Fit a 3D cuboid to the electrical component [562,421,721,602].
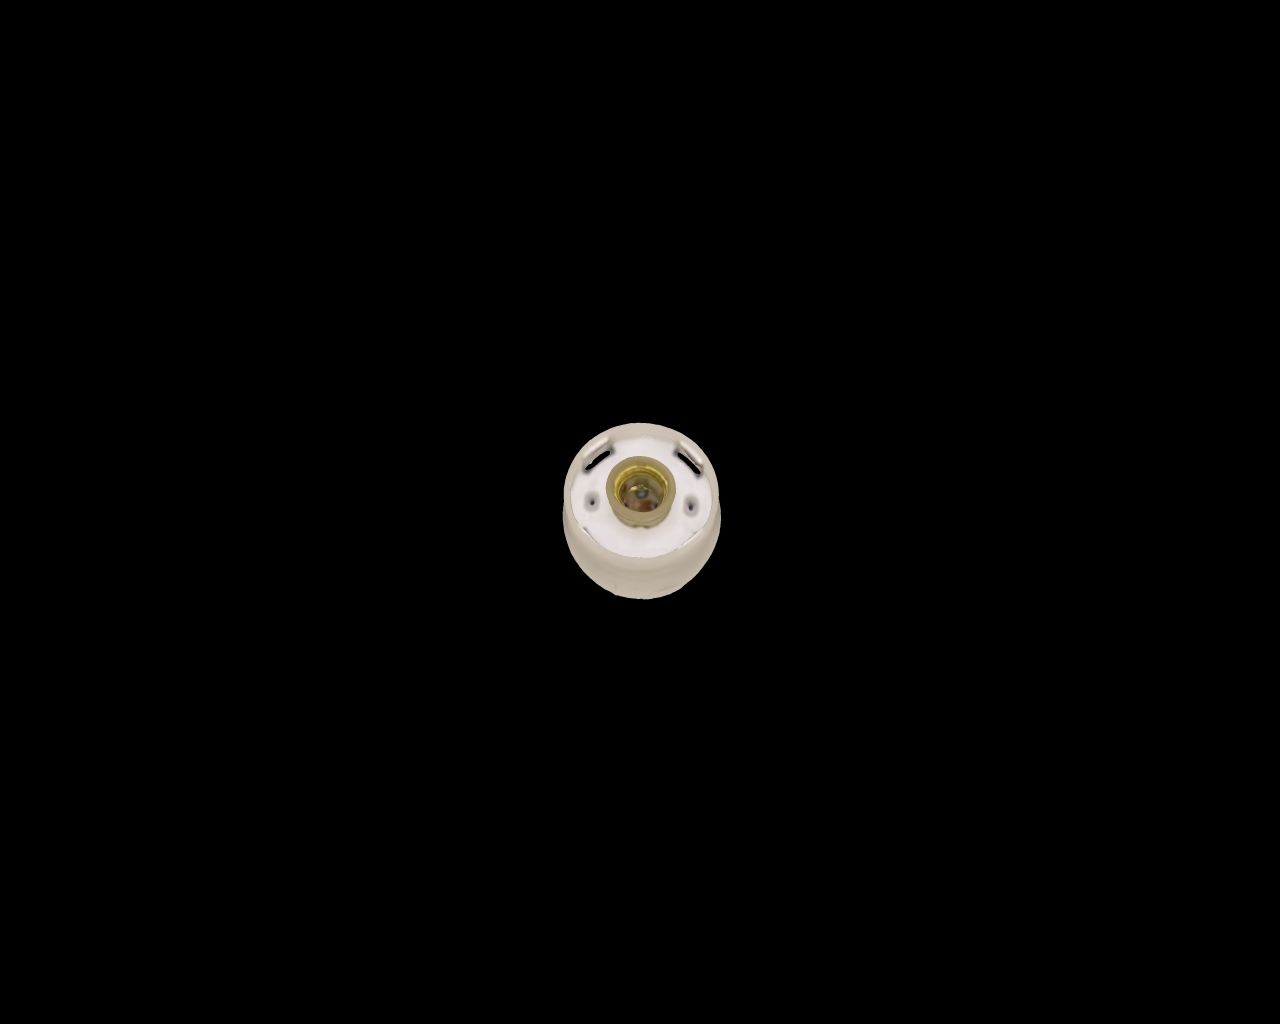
[{"bbox_3d":[0.001,-0.003,0.650,0.099,0.099,0.064,0,-23,0],"label":"electrical component"}]
